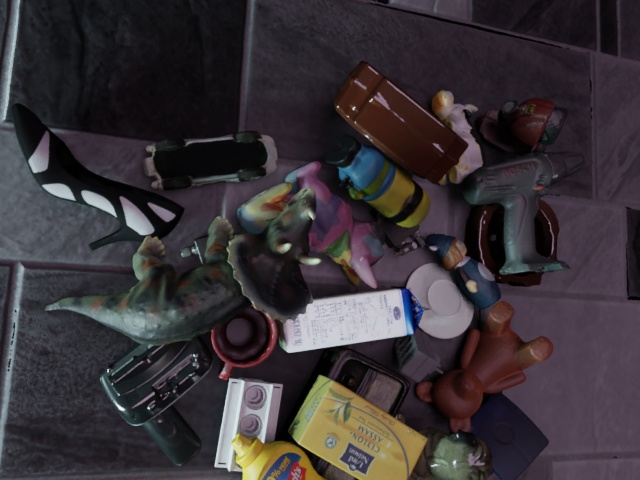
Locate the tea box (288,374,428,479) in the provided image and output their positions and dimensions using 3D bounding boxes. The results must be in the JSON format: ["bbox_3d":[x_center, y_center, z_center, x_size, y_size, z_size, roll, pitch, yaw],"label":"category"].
[{"bbox_3d":[0.053,0.275,0.757,0.169,0.068,0.098,33,75,-12],"label":"tea box"}]

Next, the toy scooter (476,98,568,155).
[{"bbox_3d":[0.343,-0.201,0.941,0.135,0.183,0.075,26,86,12],"label":"toy scooter"}]

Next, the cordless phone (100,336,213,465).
[{"bbox_3d":[-0.202,0.220,0.764,0.146,0.089,0.184,-38,108,-20],"label":"cordless phone"}]

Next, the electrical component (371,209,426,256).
[{"bbox_3d":[0.131,-0.019,0.904,0.078,0.045,0.102,-30,94,-17],"label":"electrical component"}]

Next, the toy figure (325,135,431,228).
[{"bbox_3d":[0.092,-0.082,0.813,0.082,0.089,0.180,-41,126,18],"label":"toy figure"}]

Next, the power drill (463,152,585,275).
[{"bbox_3d":[0.363,-0.046,0.905,0.232,0.086,0.207,-5,89,-14],"label":"power drill"}]

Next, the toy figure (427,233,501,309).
[{"bbox_3d":[0.243,0.045,0.910,0.058,0.064,0.154,-38,87,-2],"label":"toy figure"}]

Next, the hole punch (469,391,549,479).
[{"bbox_3d":[0.299,0.328,0.898,0.142,0.092,0.115,-38,92,-14],"label":"hole punch"}]

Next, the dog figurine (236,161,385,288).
[{"bbox_3d":[-0.002,-0.003,0.831,0.191,0.108,0.219,-36,98,-19],"label":"dog figurine"}]

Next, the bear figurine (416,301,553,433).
[{"bbox_3d":[0.262,0.213,0.882,0.196,0.131,0.120,-33,66,-22],"label":"bear figurine"}]

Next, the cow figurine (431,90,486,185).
[{"bbox_3d":[0.250,-0.181,0.949,0.098,0.068,0.167,-6,89,-24],"label":"cow figurine"}]

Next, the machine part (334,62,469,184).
[{"bbox_3d":[0.119,-0.184,0.837,0.201,0.201,0.087,34,107,-11],"label":"machine part"}]

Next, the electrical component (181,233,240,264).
[{"bbox_3d":[-0.159,0.023,0.810,0.094,0.021,0.063,-15,98,-1],"label":"electrical component"}]

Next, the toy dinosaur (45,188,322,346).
[{"bbox_3d":[-0.171,0.069,0.694,0.405,0.192,0.131,-24,115,-2],"label":"toy dinosaur"}]

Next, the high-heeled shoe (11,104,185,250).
[{"bbox_3d":[-0.305,-0.098,0.748,0.145,0.086,0.248,-28,106,-7],"label":"high-heeled shoe"}]

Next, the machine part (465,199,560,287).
[{"bbox_3d":[0.344,0.000,0.965,0.179,0.056,0.179,2,83,-16],"label":"machine part"}]

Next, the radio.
[{"bbox_3d":[0.025,0.282,0.821,0.131,0.073,0.229,34,75,-11],"label":"radio"}]

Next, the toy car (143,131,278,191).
[{"bbox_3d":[-0.164,-0.120,0.818,0.202,0.056,0.073,-10,93,-17],"label":"toy car"}]

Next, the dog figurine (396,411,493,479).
[{"bbox_3d":[0.160,0.352,0.796,0.121,0.190,0.172,18,80,-15],"label":"dog figurine"}]
